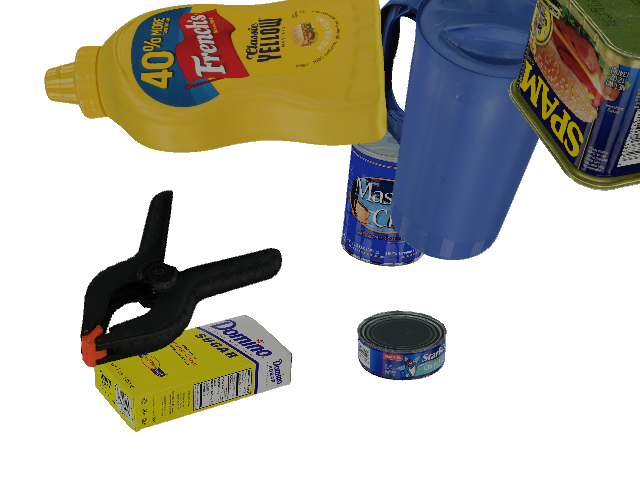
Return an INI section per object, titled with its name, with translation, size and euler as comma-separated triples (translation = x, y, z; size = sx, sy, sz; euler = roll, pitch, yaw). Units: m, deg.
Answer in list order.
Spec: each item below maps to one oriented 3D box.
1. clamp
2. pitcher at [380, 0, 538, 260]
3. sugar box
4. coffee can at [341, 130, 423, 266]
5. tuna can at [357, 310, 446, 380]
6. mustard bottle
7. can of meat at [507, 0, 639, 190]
[clamp]
translation = -0.125, 0.026, 0.805
size = 0.120, 0.039, 0.171
euler = 31, 47, 28
[pitcher]
translation = 0.123, -0.103, 0.952
size = 0.145, 0.149, 0.243
euler = -6, -41, -13
[sugar box]
translation = -0.126, 0.128, 1.065
size = 0.175, 0.048, 0.093
euler = -16, 32, -31
[coffee can]
translation = 0.081, -0.055, 1.256
size = 0.103, 0.140, 0.103
euler = 4, 28, -2
[tuna can]
translation = 0.079, 0.101, 1.033
size = 0.086, 0.034, 0.086
euler = -1, 22, 0
[mustard bottle]
translation = -0.060, -0.094, 0.603
size = 0.191, 0.096, 0.058
euler = -3, -35, 4
[can of meat]
translation = 0.150, -0.092, 0.573
size = 0.057, 0.084, 0.102
euler = -11, 48, -16
